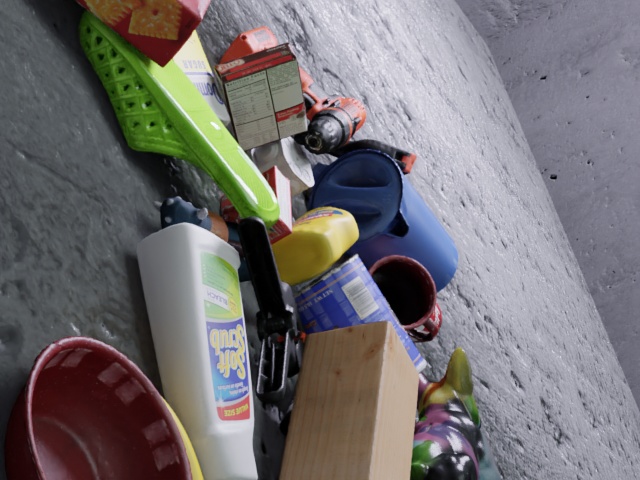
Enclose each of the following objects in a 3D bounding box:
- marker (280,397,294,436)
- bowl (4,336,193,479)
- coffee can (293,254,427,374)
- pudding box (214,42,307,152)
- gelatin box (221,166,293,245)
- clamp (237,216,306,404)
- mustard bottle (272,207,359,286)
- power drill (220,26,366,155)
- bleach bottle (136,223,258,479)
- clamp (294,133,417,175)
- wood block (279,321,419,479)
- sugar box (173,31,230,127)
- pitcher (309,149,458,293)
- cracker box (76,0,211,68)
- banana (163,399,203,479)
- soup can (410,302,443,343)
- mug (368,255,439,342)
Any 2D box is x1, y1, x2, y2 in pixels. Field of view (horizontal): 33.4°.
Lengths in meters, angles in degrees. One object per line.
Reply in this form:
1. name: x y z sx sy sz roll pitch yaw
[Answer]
1. marker: -0.019 0.161 1.064 0.020 0.020 0.121 58 20 -11
2. bowl: -0.152 0.146 0.693 0.162 0.055 0.162 50 22 -30
3. coffee can: 0.034 0.100 1.138 0.140 0.103 0.102 58 19 1
4. pudding box: -0.065 -0.160 1.207 0.113 0.090 0.039 80 -12 -47
5. gelatin box: -0.067 -0.028 1.112 0.030 0.073 0.089 47 25 -36
6. clamp: -0.040 0.088 1.000 0.210 0.036 0.164 69 14 -68
7. mustard bottle: -0.008 0.001 1.187 0.191 0.096 0.058 -38 108 -71
8. power drill: -0.034 -0.185 1.345 0.187 0.057 0.184 41 22 1
9. bleach bottle: -0.092 0.115 0.882 0.102 0.068 0.251 38 33 -56
10. clamp: 0.048 -0.116 1.438 0.120 0.172 0.039 28 72 -41
11. wood block: 0.028 0.185 0.968 0.206 0.090 0.090 -79 149 -43
12. sugar box: -0.160 -0.202 1.154 0.176 0.048 0.093 66 19 13
13. pitcher: 0.089 -0.016 1.436 0.242 0.145 0.149 41 40 -53
14. cracker box: -0.202 -0.276 1.018 0.213 0.072 0.164 38 22 -15
15. banana: -0.118 0.174 0.780 0.069 0.037 0.198 -17 75 -40
16. soup can: 0.112 0.098 1.407 0.102 0.069 0.068 20 45 -61
17. mug: 0.094 0.082 1.303 0.117 0.082 0.093 38 65 -1
